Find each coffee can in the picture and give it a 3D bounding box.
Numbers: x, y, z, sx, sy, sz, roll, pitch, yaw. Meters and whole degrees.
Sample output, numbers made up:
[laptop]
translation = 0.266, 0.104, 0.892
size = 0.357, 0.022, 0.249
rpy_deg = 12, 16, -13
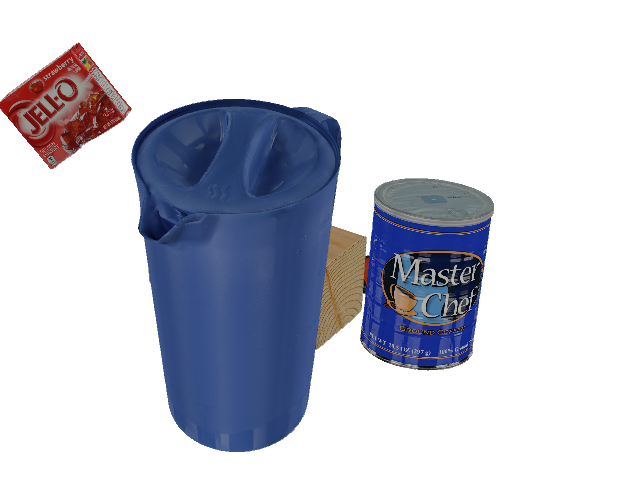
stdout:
[coffee can]
translation = 0.092, 0.028, 0.935
size = 0.103, 0.140, 0.103
rpy_deg = 4, 22, -2

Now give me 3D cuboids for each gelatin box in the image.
[gelatin box]
translation = -0.221, -0.115, 0.919
size = 0.089, 0.073, 0.030
rpy_deg = -30, 20, 19

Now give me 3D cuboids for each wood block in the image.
[wood block]
translation = -0.067, 0.021, 1.074
size = 0.206, 0.091, 0.090
rpy_deg = 19, 33, 27

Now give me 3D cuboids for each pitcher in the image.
[pitcher]
translation = -0.051, 0.027, 0.757
size = 0.149, 0.243, 0.145
rpy_deg = -4, 40, -9

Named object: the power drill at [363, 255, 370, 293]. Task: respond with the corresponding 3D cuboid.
[power drill]
translation = 0.060, 0.052, 1.238
size = 0.187, 0.057, 0.184
rpy_deg = -2, 28, 1
